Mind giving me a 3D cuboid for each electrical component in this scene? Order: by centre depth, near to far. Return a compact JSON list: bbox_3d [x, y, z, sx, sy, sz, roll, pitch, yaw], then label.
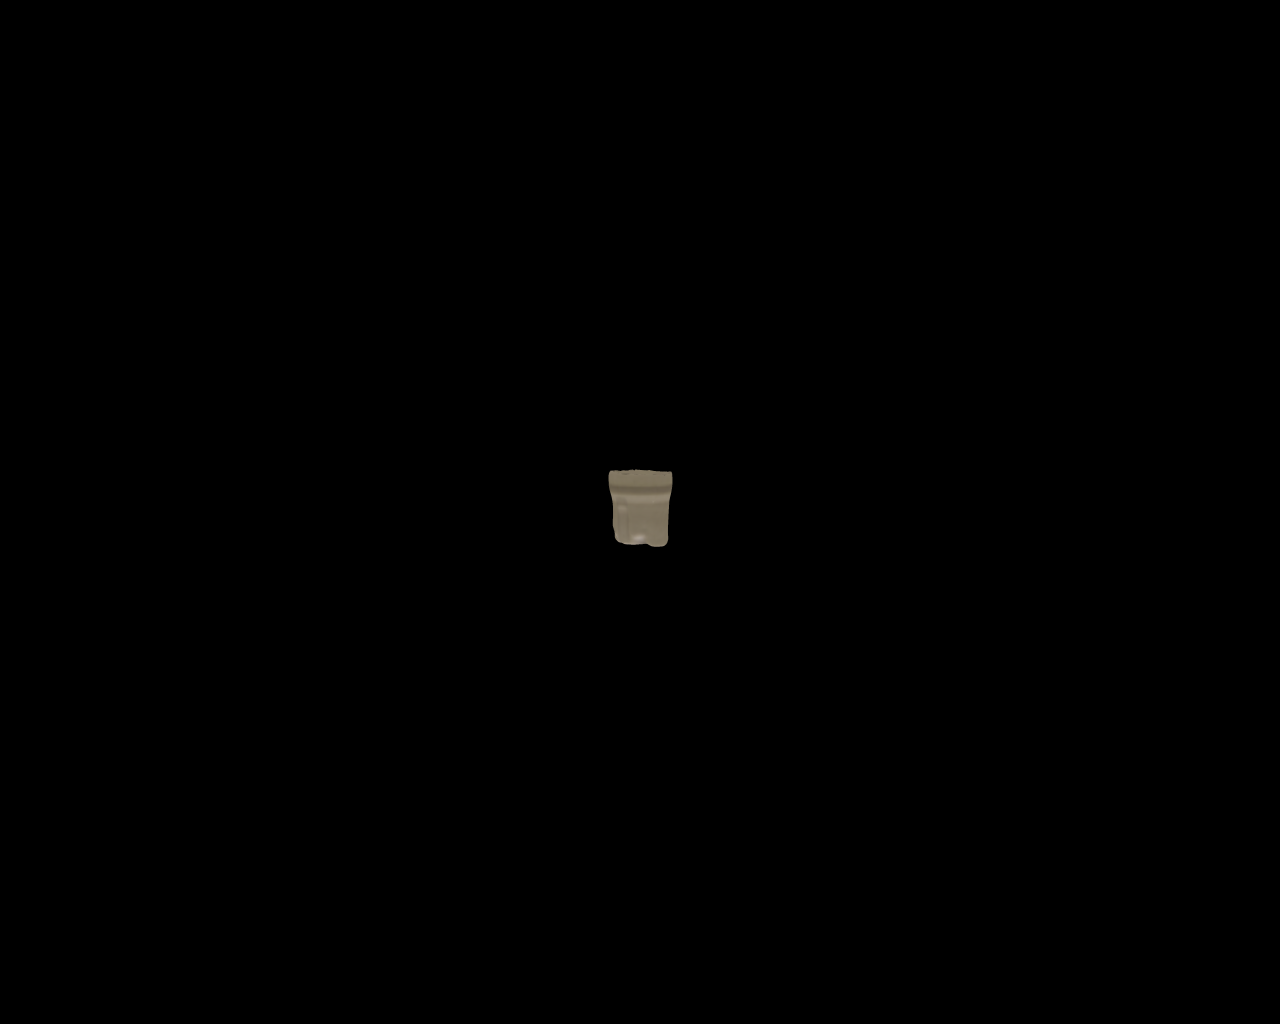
[{"bbox_3d":[0.001,-0.003,0.650,0.040,0.046,0.040,0,6,0],"label":"electrical component"}]
